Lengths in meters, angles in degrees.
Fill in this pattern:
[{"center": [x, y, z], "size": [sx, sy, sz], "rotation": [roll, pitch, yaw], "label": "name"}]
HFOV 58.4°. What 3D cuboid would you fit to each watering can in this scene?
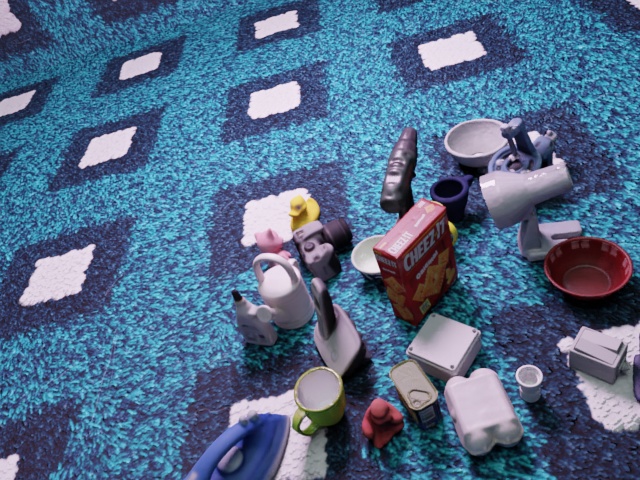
[{"center": [-0.085, 0.107, 1.252], "size": [0.101, 0.194, 0.172], "rotation": [-14, 42, 8], "label": "watering can"}]

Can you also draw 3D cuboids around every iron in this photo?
[{"center": [-0.156, 0.389, 1.026], "size": [0.118, 0.142, 0.259], "rotation": [18, 55, 36], "label": "iron"}]

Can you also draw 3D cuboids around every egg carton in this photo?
[{"center": [0.281, 0.298, 0.999], "size": [0.107, 0.069, 0.150], "rotation": [-19, 42, 3], "label": "egg carton"}]

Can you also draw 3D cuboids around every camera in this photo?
[{"center": [0.013, 0.005, 1.389], "size": [0.137, 0.101, 0.142], "rotation": [-28, 42, -7], "label": "camera"}]

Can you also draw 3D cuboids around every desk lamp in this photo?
[{"center": [0.446, -0.063, 1.200], "size": [0.203, 0.214, 0.118], "rotation": [-8, 44, 15], "label": "desk lamp"}]

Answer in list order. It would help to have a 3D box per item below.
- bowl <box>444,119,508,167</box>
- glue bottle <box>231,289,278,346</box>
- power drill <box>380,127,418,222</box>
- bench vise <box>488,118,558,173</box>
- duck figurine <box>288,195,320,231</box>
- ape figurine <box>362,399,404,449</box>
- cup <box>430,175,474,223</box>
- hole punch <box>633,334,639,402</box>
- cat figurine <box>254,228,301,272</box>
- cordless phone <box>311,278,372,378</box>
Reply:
[{"center": [0.414, -0.242, 1.503], "size": [0.167, 0.075, 0.167], "rotation": [-11, 43, 11], "label": "bowl"}, {"center": [-0.153, 0.164, 1.235], "size": [0.078, 0.173, 0.037], "rotation": [4, 48, 25], "label": "glue bottle"}, {"center": [0.204, -0.125, 1.366], "size": [0.075, 0.209, 0.230], "rotation": [2, 47, 24], "label": "power drill"}, {"center": [0.468, -0.212, 1.341], "size": [0.121, 0.220, 0.208], "rotation": [16, 54, 34], "label": "bench vise"}, {"center": [-0.049, -0.082, 1.515], "size": [0.077, 0.086, 0.105], "rotation": [13, 52, 32], "label": "duck figurine"}, {"center": [0.110, 0.319, 1.029], "size": [0.077, 0.092, 0.076], "rotation": [-8, 43, 14], "label": "ape figurine"}, {"center": [0.324, -0.097, 1.374], "size": [0.118, 0.095, 0.091], "rotation": [-34, 43, -14], "label": "cup"}, {"center": [0.579, 0.212, 0.951], "size": [0.100, 0.091, 0.109], "rotation": [2, 47, 24], "label": "hole punch"}, {"center": [-0.110, 0.026, 1.404], "size": [0.067, 0.118, 0.127], "rotation": [-30, 42, -9], "label": "cat figurine"}, {"center": [0.026, 0.173, 1.145], "size": [0.094, 0.185, 0.147], "rotation": [-30, 42, -9], "label": "cordless phone"}]
